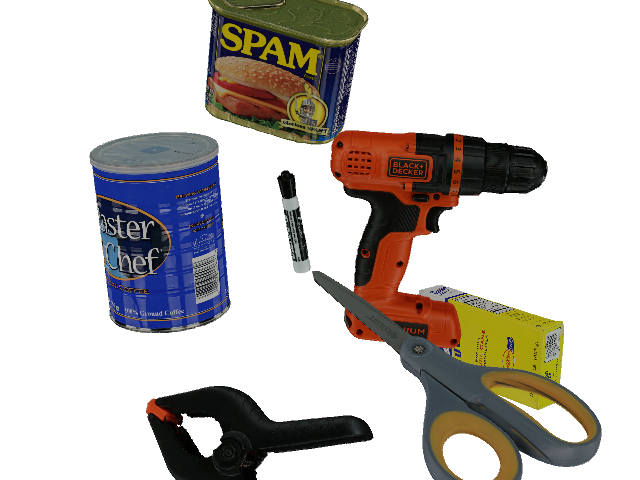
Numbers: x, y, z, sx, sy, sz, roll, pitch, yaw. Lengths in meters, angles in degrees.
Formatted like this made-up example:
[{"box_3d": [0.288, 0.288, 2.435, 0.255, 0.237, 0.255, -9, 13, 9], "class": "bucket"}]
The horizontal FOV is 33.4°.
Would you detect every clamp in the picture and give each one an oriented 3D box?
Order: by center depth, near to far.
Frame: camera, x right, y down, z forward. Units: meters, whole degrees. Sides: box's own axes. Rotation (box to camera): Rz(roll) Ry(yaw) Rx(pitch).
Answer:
[{"box_3d": [-0.055, 0.162, 0.745, 0.172, 0.120, 0.039, 12, -18, 31], "class": "clamp"}]

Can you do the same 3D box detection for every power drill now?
[{"box_3d": [0.096, -0.003, 0.932, 0.184, 0.188, 0.057, 6, 17, 4], "class": "power drill"}]

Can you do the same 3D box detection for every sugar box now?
[{"box_3d": [0.183, 0.115, 1.185, 0.177, 0.093, 0.048, 15, 19, 43], "class": "sugar box"}]

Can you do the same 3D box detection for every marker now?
[{"box_3d": [-0.029, -0.020, 1.163, 0.020, 0.121, 0.020, -8, 28, 4], "class": "marker"}]

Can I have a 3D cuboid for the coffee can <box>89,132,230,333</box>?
[{"box_3d": [-0.129, -0.009, 0.876, 0.103, 0.140, 0.103, -3, 20, 1], "class": "coffee can"}]

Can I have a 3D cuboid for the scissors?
[{"box_3d": [0.047, 0.075, 0.565, 0.202, 0.016, 0.096, 23, 45, 32], "class": "scissors"}]

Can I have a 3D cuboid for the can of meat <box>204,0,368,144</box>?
[{"box_3d": [-0.026, -0.119, 0.712, 0.102, 0.084, 0.057, 19, 39, 11], "class": "can of meat"}]
